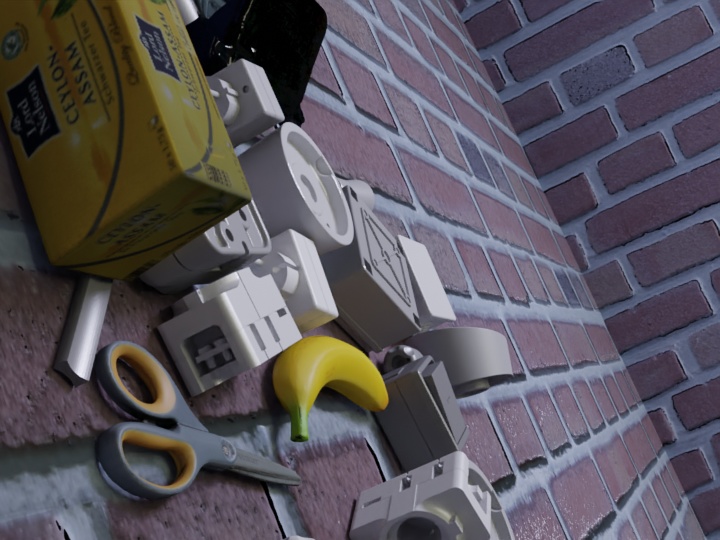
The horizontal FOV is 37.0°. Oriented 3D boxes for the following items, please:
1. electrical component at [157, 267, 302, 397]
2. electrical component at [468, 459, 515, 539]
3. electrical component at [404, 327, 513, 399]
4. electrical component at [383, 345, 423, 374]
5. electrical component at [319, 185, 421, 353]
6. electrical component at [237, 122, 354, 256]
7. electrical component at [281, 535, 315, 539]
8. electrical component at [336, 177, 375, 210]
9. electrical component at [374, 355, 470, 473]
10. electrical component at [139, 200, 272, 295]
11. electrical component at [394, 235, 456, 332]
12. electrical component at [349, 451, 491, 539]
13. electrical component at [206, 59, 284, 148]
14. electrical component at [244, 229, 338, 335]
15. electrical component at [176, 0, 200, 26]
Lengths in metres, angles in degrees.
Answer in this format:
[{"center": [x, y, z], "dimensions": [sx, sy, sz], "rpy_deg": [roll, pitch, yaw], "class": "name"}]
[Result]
[{"center": [-0.081, 0.035, 0.669], "dimensions": [0.055, 0.050, 0.089], "rpy_deg": [64, 16, 0], "class": "electrical component"}, {"center": [0.078, 0.213, 0.863], "dimensions": [0.108, 0.060, 0.108], "rpy_deg": [54, 19, -28], "class": "electrical component"}, {"center": [0.098, 0.091, 1.051], "dimensions": [0.099, 0.099, 0.064], "rpy_deg": [22, 50, -66], "class": "electrical component"}, {"center": [0.044, 0.089, 0.996], "dimensions": [0.035, 0.035, 0.061], "rpy_deg": [68, 14, 15], "class": "electrical component"}, {"center": [0.000, 0.000, 0.956], "dimensions": [0.108, 0.056, 0.108], "rpy_deg": [47, 23, -43], "class": "electrical component"}, {"center": [-0.058, -0.056, 0.856], "dimensions": [0.108, 0.060, 0.108], "rpy_deg": [55, 19, -28], "class": "electrical component"}, {"center": [-0.036, 0.184, 0.610], "dimensions": [0.035, 0.035, 0.061], "rpy_deg": [48, 25, -43], "class": "electrical component"}, {"center": [-0.019, -0.069, 1.032], "dimensions": [0.065, 0.044, 0.044], "rpy_deg": [10, 55, -64], "class": "electrical component"}, {"center": [0.056, 0.129, 0.924], "dimensions": [0.096, 0.061, 0.062], "rpy_deg": [63, 17, -2], "class": "electrical component"}, {"center": [-0.104, -0.022, 0.667], "dimensions": [0.053, 0.059, 0.095], "rpy_deg": [66, 17, 7], "class": "electrical component"}, {"center": [0.048, 0.019, 1.086], "dimensions": [0.099, 0.048, 0.100], "rpy_deg": [68, 17, 14], "class": "electrical component"}, {"center": [0.043, 0.177, 0.761], "dimensions": [0.050, 0.089, 0.055], "rpy_deg": [59, 17, -15], "class": "electrical component"}, {"center": [-0.106, -0.123, 0.803], "dimensions": [0.047, 0.066, 0.077], "rpy_deg": [66, 17, 8], "class": "electrical component"}, {"center": [-0.060, 0.008, 0.778], "dimensions": [0.077, 0.047, 0.065], "rpy_deg": [29, 38, -63], "class": "electrical component"}, {"center": [-0.153, -0.216, 0.852], "dimensions": [0.040, 0.040, 0.046], "rpy_deg": [-84, 150, -61], "class": "electrical component"}]
